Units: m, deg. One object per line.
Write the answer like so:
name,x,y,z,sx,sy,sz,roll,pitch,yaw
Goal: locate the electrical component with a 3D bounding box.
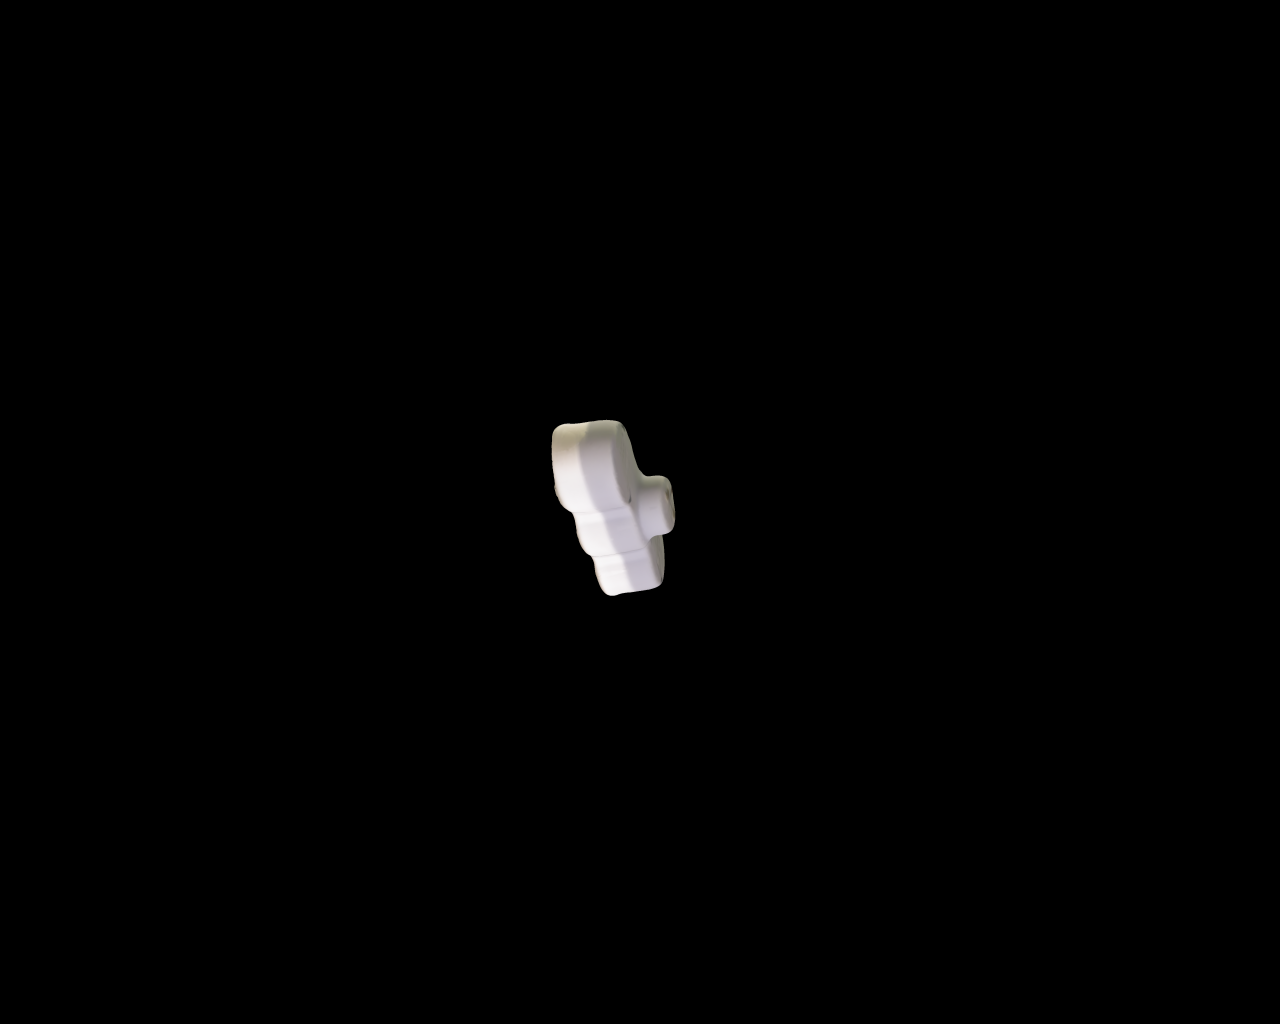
electrical component,0.001,-0.003,0.650,0.074,0.052,0.138,-8,-39,10
